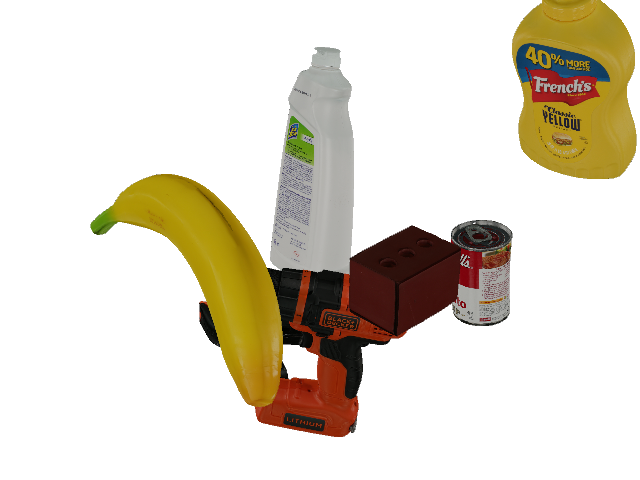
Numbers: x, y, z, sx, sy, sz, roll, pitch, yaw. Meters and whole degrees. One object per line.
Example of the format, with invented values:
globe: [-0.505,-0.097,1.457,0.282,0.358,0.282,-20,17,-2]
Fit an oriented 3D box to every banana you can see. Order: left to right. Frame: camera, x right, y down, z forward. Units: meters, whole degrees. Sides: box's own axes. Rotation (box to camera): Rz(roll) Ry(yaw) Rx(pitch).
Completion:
banana: [-0.067,0.012,0.606,0.037,0.070,0.198,7,24,-42]

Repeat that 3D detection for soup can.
soup can: [0.182,0.037,1.205,0.068,0.102,0.068,-4,29,2]

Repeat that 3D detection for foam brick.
foam brick: [0.067,0.031,0.845,0.053,0.051,0.078,26,39,38]

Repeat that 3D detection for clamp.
clamp: [-0.069,0.114,1.246,0.210,0.036,0.164,13,22,29]

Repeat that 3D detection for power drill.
power drill: [-0.016,0.108,1.053,0.184,0.188,0.057,12,40,-1]

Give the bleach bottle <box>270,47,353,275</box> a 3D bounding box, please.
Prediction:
bleach bottle: [0.000,-0.083,1.171,0.067,0.251,0.103,-9,24,-38]

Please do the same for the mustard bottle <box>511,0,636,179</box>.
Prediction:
mustard bottle: [0.202,-0.136,0.851,0.096,0.058,0.191,21,-33,31]
